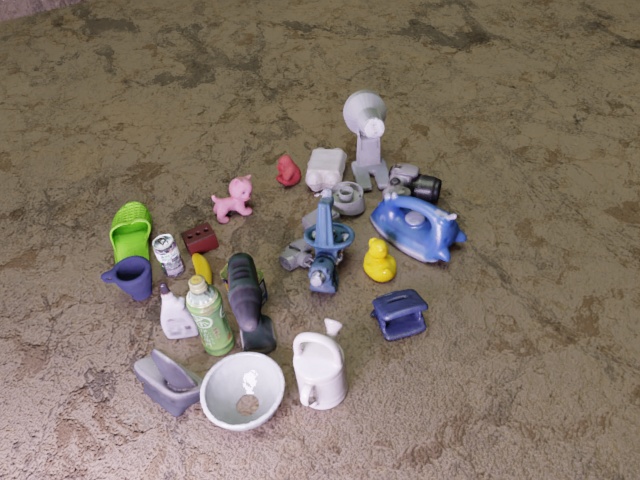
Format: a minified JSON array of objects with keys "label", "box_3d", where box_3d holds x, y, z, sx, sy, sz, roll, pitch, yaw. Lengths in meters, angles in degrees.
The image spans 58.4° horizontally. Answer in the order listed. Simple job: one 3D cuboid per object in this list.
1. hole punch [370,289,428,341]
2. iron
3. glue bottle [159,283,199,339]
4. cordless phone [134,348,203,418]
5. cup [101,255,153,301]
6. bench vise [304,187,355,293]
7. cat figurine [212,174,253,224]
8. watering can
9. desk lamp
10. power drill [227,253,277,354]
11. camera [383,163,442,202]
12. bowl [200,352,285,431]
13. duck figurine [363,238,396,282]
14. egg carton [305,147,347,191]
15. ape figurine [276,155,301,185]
[{"label":"hole punch","box_3d":[0.170,0.149,1.245,0.109,0.091,0.101,-15,46,-8]},{"label":"iron","box_3d":[0.226,-0.054,1.399,0.257,0.142,0.119,27,54,28]},{"label":"glue bottle","box_3d":[-0.315,0.150,1.238,0.078,0.173,0.037,-7,46,0]},{"label":"cordless phone","box_3d":[-0.309,0.252,1.132,0.147,0.185,0.094,23,53,25]},{"label":"cup","box_3d":[-0.447,0.101,1.354,0.118,0.095,0.091,-10,46,-3]},{"label":"bench vise","box_3d":[0.024,0.003,1.311,0.121,0.220,0.207,-7,46,0]},{"label":"cat figurine","box_3d":[-0.229,-0.120,1.528,0.128,0.118,0.067,-23,48,-15]},{"label":"watering can","box_3d":[-0.001,0.232,1.111,0.101,0.194,0.172,-4,46,2]},{"label":"desk lamp","box_3d":[0.138,-0.279,1.575,0.118,0.214,0.203,-9,46,-2]},{"label":"power drill","box_3d":[-0.145,0.147,1.198,0.075,0.209,0.229,-13,46,-6]},{"label":"camera","box_3d":[0.245,-0.137,1.506,0.136,0.101,0.143,11,48,16]},{"label":"bowl","box_3d":[-0.148,0.310,1.135,0.167,0.075,0.167,-3,46,3]},{"label":"duck figurine","box_3d":[0.142,0.040,1.356,0.077,0.086,0.104,-15,47,-8]},{"label":"egg carton","box_3d":[0.018,-0.201,1.613,0.107,0.069,0.150,3,47,9]},{"label":"ape figurine","box_3d":[-0.093,-0.201,1.609,0.076,0.092,0.078,-2,46,5]}]
